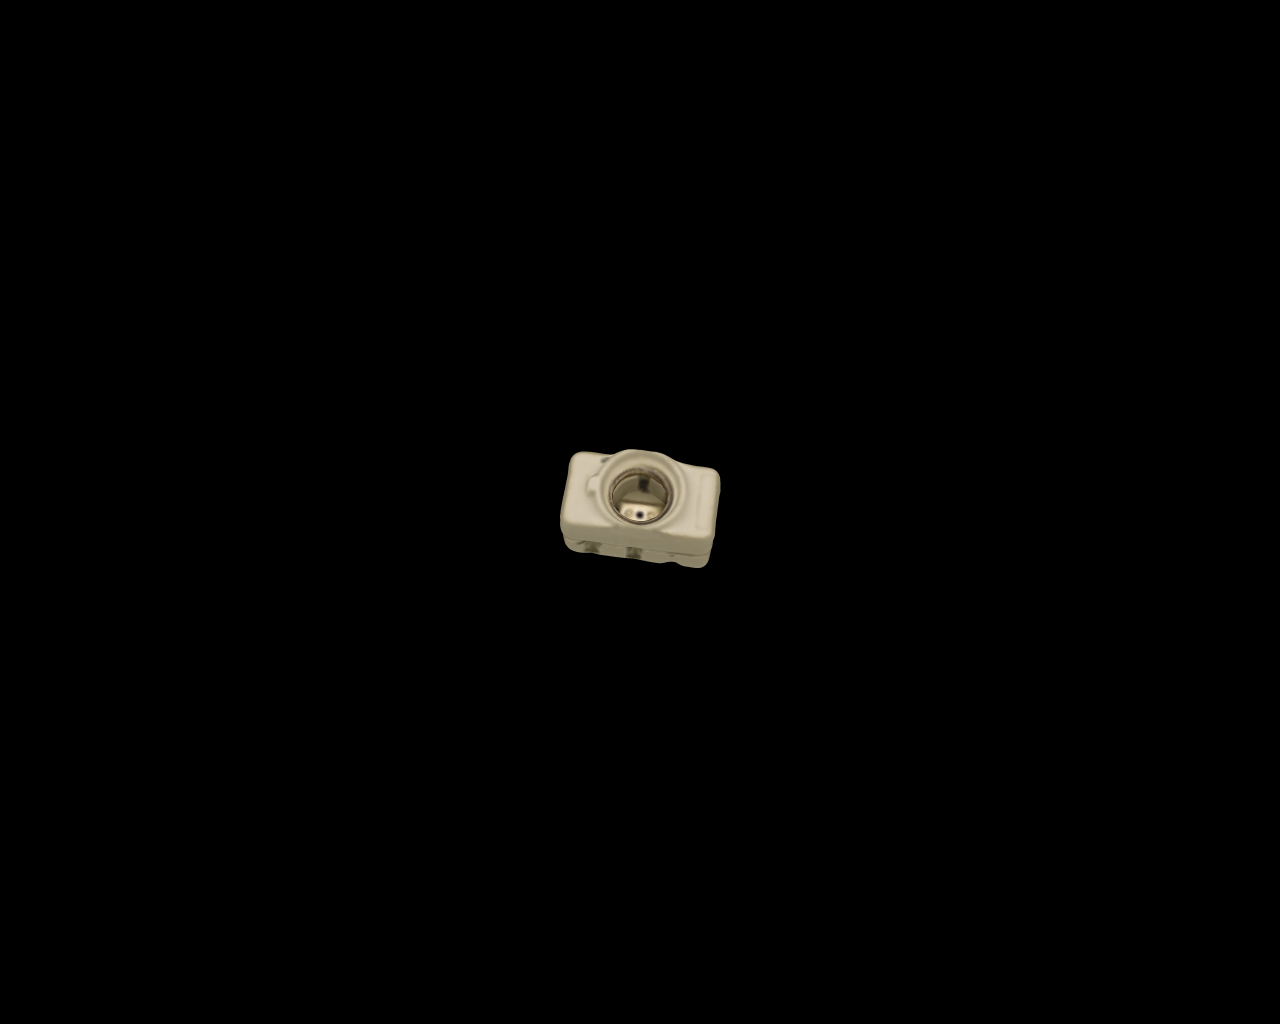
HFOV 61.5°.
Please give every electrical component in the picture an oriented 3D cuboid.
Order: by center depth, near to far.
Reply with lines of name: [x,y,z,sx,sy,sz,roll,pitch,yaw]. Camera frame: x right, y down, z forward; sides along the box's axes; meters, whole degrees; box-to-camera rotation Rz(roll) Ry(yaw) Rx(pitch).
electrical component: [0.001,-0.003,0.650,0.089,0.050,0.055,8,-23,3]
